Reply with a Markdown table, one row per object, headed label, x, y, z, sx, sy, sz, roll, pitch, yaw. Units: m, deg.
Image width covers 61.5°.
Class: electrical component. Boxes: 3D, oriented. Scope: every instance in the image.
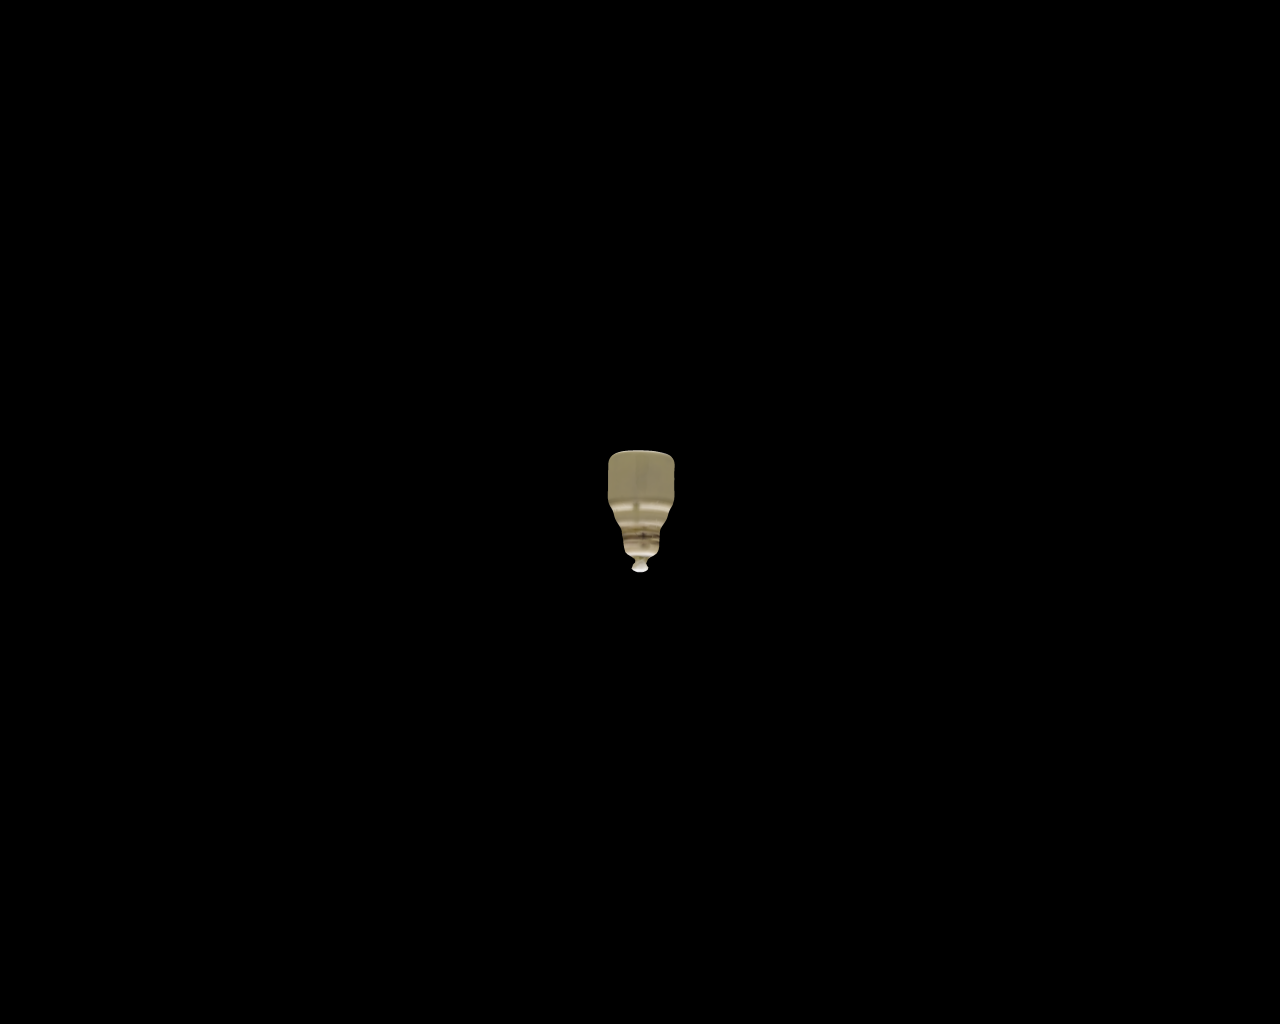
| label | x | y | z | sx | sy | sz | roll | pitch | yaw |
| --- | --- | --- | --- | --- | --- | --- | --- | --- | --- |
| electrical component | 0.001 | -0.003 | 0.650 | 0.040 | 0.078 | 0.040 | 0 | -7 | 0 |
